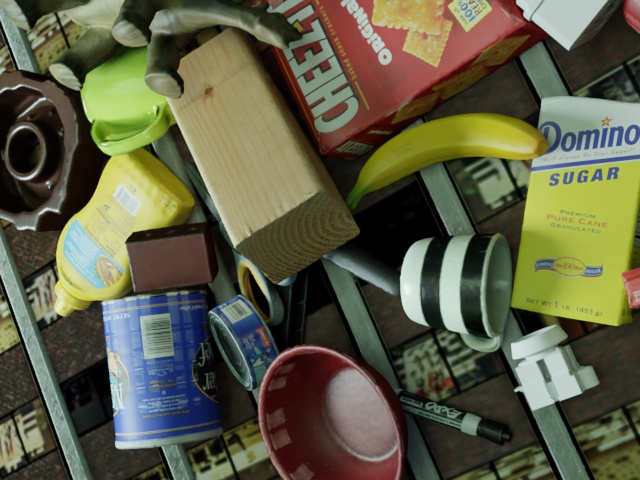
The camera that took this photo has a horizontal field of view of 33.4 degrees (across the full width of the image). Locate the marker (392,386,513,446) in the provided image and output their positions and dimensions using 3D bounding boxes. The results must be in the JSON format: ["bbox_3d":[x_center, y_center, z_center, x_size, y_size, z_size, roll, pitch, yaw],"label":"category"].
[{"bbox_3d":[0.110,0.153,0.929,0.121,0.020,0.020,15,96,28],"label":"marker"}]

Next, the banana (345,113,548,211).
[{"bbox_3d":[0.107,-0.074,0.910,0.198,0.037,0.069,-17,58,37],"label":"banana"}]

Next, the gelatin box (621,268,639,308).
[{"bbox_3d":[0.274,0.029,0.801,0.073,0.089,0.030,-18,80,27],"label":"gelatin box"}]

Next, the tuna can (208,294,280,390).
[{"bbox_3d":[-0.070,0.096,0.991,0.033,0.086,0.086,-27,72,-19],"label":"tuna can"}]

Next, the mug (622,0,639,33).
[{"bbox_3d":[0.283,-0.182,0.791,0.093,0.117,0.081,-33,63,-17],"label":"mug"}]

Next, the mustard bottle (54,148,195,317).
[{"bbox_3d":[-0.214,0.004,1.087,0.096,0.058,0.192,43,109,15],"label":"mustard bottle"}]

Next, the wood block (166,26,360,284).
[{"bbox_3d":[-0.057,-0.078,0.944,0.091,0.090,0.206,-32,58,8],"label":"wood block"}]

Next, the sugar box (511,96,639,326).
[{"bbox_3d":[0.214,-0.025,0.860,0.093,0.048,0.176,9,94,29],"label":"sugar box"}]

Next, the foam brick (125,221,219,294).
[{"bbox_3d":[-0.140,0.016,1.017,0.078,0.053,0.051,-8,101,1],"label":"foam brick"}]

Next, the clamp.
[{"bbox_3d":[-0.006,0.001,0.981,0.165,0.036,0.210,-29,74,34],"label":"clamp"}]

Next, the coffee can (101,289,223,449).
[{"bbox_3d":[-0.152,0.123,1.025,0.103,0.102,0.140,-10,85,28],"label":"coffee can"}]

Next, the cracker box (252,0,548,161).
[{"bbox_3d":[0.064,-0.192,0.931,0.214,0.072,0.164,-31,74,25],"label":"cracker box"}]

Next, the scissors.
[{"bbox_3d":[-0.073,-0.015,1.003,0.096,0.016,0.202,-46,61,45],"label":"scissors"}]

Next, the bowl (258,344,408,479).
[{"bbox_3d":[0.022,0.162,0.943,0.162,0.055,0.162,12,110,37],"label":"bowl"}]
